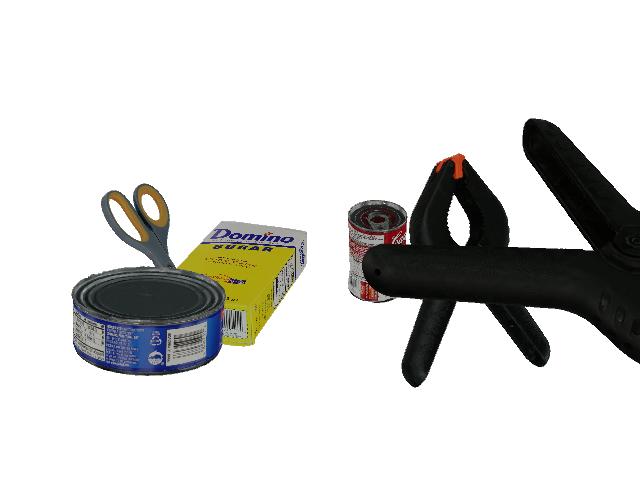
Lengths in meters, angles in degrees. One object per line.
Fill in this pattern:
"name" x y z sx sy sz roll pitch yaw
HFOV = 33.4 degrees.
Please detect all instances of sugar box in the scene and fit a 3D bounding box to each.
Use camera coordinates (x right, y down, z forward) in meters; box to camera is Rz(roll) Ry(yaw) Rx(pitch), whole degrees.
"sugar box" -0.079 0.035 0.986 0.093 0.048 0.176 7 26 12

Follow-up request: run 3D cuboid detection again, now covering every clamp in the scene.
"clamp" 0.136 0.017 0.502 0.164 0.036 0.210 -32 49 -33
"clamp" 0.099 0.025 0.788 0.120 0.171 0.039 -15 -3 -28

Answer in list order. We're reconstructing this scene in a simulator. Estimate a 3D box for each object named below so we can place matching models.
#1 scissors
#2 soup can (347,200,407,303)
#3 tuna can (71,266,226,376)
"scissors" -0.170 0.017 1.210 0.016 0.201 0.096 -28 19 37
"soup can" 0.065 0.014 1.243 0.068 0.102 0.068 0 32 0
"tuna can" -0.097 0.044 0.603 0.086 0.034 0.086 4 18 -1
